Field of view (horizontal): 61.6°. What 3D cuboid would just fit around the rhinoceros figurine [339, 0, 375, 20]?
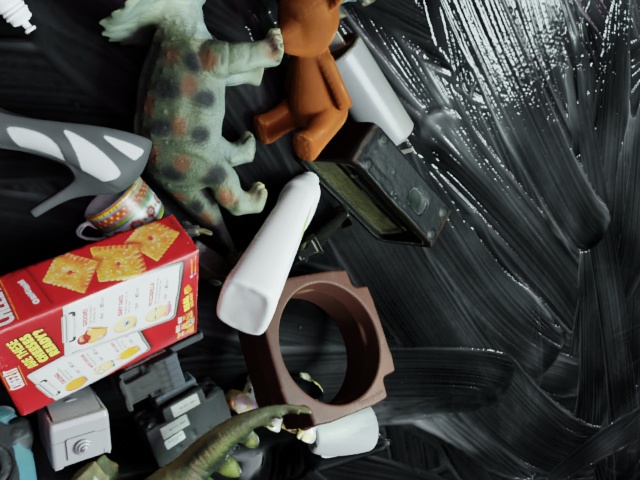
[{"bbox_3d":[0.022,-0.367,0.745,0.190,0.073,0.112,-33,107,-25],"label":"rhinoceros figurine"}]

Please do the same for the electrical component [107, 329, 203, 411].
[{"bbox_3d":[-0.203,0.156,0.679,0.119,0.075,0.047,-24,113,-34],"label":"electrical component"}]

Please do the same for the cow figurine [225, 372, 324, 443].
[{"bbox_3d":[-0.061,0.234,0.802,0.167,0.068,0.098,36,72,-39],"label":"cow figurine"}]

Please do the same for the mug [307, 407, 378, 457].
[{"bbox_3d":[0.025,0.319,0.886,0.107,0.081,0.109,4,130,-30],"label":"mug"}]

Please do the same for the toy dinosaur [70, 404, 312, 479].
[{"bbox_3d":[-0.211,0.340,0.621,0.198,0.105,0.471,40,88,0],"label":"toy dinosaur"}]

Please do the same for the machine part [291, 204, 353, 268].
[{"bbox_3d":[-0.002,-0.002,0.801,0.039,0.084,0.139,48,54,-1],"label":"machine part"}]

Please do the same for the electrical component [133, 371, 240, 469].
[{"bbox_3d":[-0.180,0.250,0.724,0.115,0.058,0.134,-23,112,-33],"label":"electrical component"}]

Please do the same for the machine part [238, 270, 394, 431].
[{"bbox_3d":[-0.006,0.153,0.767,0.201,0.087,0.201,-7,74,-40],"label":"machine part"}]

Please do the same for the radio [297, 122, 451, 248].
[{"bbox_3d":[0.087,-0.078,0.808,0.229,0.131,0.073,40,73,-35],"label":"radio"}]

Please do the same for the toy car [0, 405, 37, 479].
[{"bbox_3d":[-0.355,0.266,0.564,0.109,0.162,0.103,-12,151,-42],"label":"toy car"}]

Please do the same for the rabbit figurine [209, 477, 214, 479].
[{"bbox_3d":[-0.172,0.418,0.751,0.170,0.121,0.159,34,71,-55],"label":"rabbit figurine"}]

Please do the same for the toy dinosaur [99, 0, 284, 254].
[{"bbox_3d":[-0.155,-0.142,0.633,0.192,0.131,0.404,1,108,-20],"label":"toy dinosaur"}]

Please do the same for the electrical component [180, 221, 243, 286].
[{"bbox_3d":[-0.149,0.020,0.689,0.102,0.078,0.045,36,62,-28],"label":"electrical component"}]

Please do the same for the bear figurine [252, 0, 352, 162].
[{"bbox_3d":[-0.024,-0.220,0.680,0.132,0.120,0.195,-43,144,-27],"label":"bear figurine"}]

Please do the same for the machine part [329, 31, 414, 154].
[{"bbox_3d":[0.068,-0.216,0.802,0.079,0.079,0.243,-53,126,-16],"label":"machine part"}]

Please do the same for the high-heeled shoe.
[{"bbox_3d":[-0.290,-0.137,0.529,0.145,0.086,0.248,-41,113,-15],"label":"high-heeled shoe"}]
